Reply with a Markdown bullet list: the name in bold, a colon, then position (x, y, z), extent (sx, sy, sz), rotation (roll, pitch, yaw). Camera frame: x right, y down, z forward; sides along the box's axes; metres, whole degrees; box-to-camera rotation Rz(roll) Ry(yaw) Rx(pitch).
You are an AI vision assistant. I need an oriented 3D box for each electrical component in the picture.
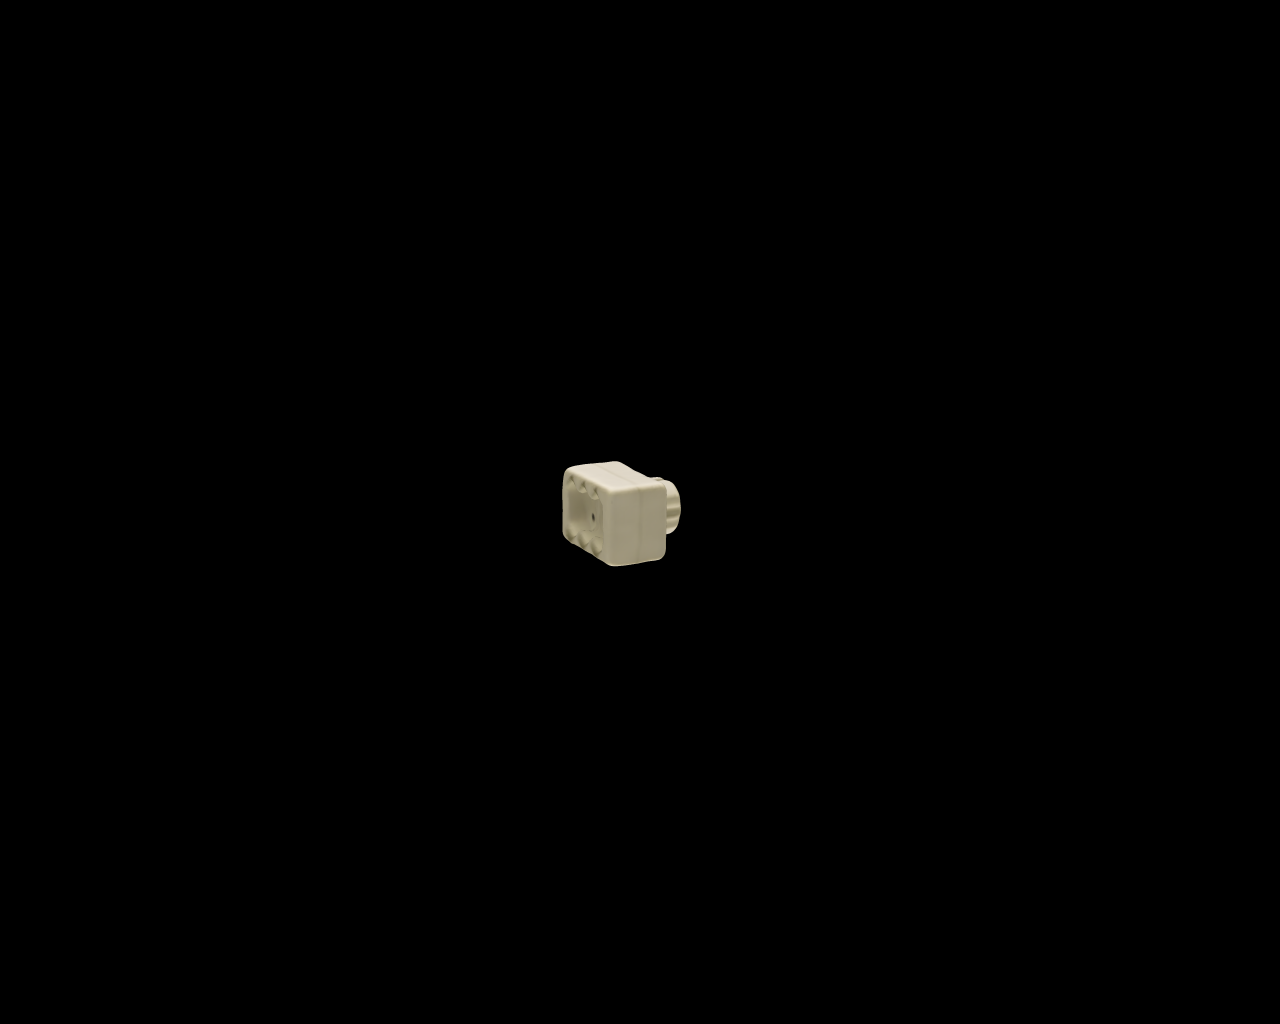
- **electrical component**: position (0.001, -0.003, 0.650), extent (0.077, 0.047, 0.066), rotation (-8, 18, -27)
